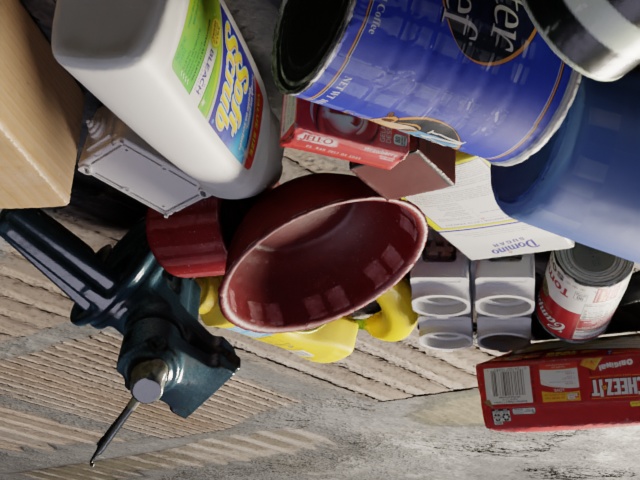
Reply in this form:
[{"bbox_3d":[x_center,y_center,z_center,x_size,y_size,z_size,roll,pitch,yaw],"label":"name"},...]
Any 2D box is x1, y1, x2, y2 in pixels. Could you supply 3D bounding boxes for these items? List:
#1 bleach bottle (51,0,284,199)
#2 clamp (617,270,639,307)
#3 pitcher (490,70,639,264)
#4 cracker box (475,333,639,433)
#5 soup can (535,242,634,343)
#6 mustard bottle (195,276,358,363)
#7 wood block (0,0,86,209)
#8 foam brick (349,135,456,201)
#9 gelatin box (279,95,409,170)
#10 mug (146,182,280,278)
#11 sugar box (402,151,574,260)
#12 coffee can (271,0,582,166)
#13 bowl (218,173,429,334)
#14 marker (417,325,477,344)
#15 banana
[{"bbox_3d":[-0.073,-0.095,0.665,0.068,0.102,0.250,6,165,19],"label":"bleach bottle"},{"bbox_3d":[0.317,0.041,0.894,0.165,0.036,0.210,32,154,21],"label":"clamp"},{"bbox_3d":[0.243,-0.038,0.685,0.242,0.145,0.149,15,130,-16],"label":"pitcher"},{"bbox_3d":[0.268,0.137,1.055,0.164,0.072,0.213,-8,177,27],"label":"cracker box"},{"bbox_3d":[0.226,0.036,0.914,0.068,0.068,0.102,3,148,3],"label":"soup can"},{"bbox_3d":[-0.061,0.073,1.067,0.191,0.058,0.096,22,166,-35],"label":"mustard bottle"},{"bbox_3d":[-0.228,-0.104,0.656,0.090,0.091,0.206,-1,156,11],"label":"wood block"},{"bbox_3d":[0.055,-0.074,0.694,0.051,0.078,0.053,-11,150,33],"label":"foam brick"},{"bbox_3d":[0.017,-0.092,0.643,0.073,0.089,0.030,12,156,-18],"label":"gelatin box"},{"bbox_3d":[-0.076,-0.016,0.853,0.082,0.093,0.117,-6,-170,34],"label":"mug"},{"bbox_3d":[0.118,-0.039,0.804,0.093,0.048,0.176,-8,156,31],"label":"sugar box"},{"bbox_3d":[0.058,-0.108,0.584,0.140,0.103,0.103,15,154,-24],"label":"coffee can"},{"bbox_3d":[-0.005,0.001,0.777,0.162,0.055,0.162,-17,148,-11],"label":"bowl"},{"bbox_3d":[0.161,0.101,1.148,0.121,0.020,0.020,11,155,-15],"label":"marker"},{"bbox_3d":[0.066,0.066,1.061,0.069,0.037,0.198,4,156,0],"label":"banana"}]
